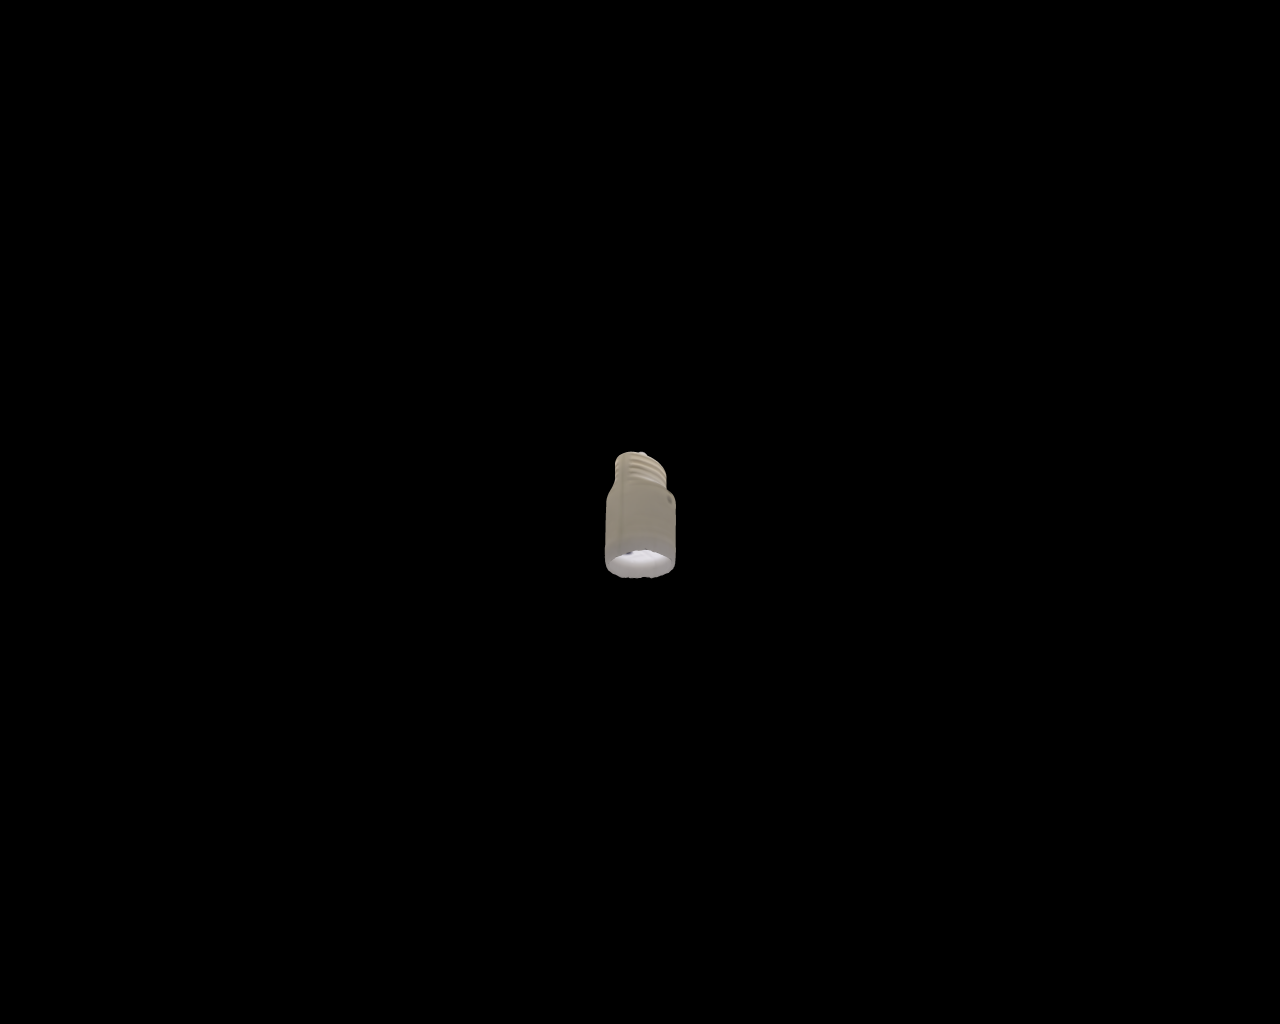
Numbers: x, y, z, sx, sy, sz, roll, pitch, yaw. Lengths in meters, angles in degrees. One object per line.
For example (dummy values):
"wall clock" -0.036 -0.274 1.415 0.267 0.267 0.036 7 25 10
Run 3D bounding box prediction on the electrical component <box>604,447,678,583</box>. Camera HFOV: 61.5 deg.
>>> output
"electrical component" 0.001 -0.003 0.650 0.043 0.081 0.043 0 -28 0
